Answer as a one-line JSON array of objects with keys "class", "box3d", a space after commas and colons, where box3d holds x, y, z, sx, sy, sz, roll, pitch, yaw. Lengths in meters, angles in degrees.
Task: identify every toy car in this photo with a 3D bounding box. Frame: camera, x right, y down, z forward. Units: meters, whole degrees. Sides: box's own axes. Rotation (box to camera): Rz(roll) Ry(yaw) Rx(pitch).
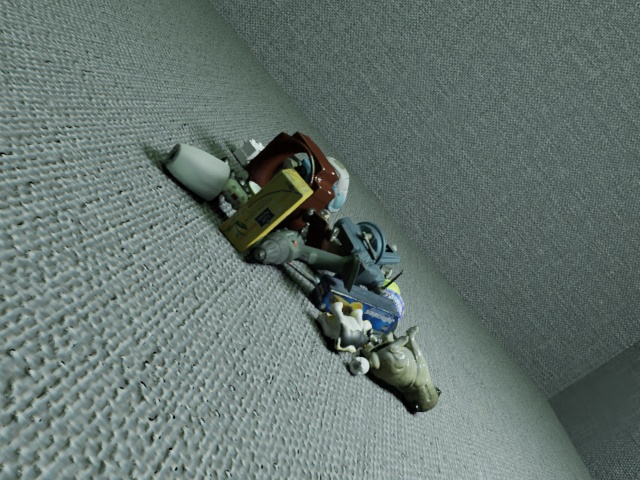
[{"class": "toy car", "box3d": [-0.003, -0.004, 1.256, 0.089, 0.053, 0.202, 41, -28, 18]}, {"class": "toy car", "box3d": [0.019, -0.154, 1.350, 0.161, 0.103, 0.109, 55, 18, 3]}, {"class": "toy car", "box3d": [-0.190, -0.119, 1.128, 0.073, 0.056, 0.202, 53, 0, -26]}]

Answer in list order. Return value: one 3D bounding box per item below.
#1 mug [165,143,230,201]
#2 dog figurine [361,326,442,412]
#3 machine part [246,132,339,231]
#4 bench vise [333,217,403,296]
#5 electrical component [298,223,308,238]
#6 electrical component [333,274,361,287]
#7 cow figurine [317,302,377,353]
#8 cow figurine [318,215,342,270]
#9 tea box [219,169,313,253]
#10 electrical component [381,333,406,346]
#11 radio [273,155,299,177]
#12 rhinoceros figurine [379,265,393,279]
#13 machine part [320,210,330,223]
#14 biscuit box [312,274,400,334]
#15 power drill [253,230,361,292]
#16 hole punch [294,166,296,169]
[{"class": "mug", "box3d": [-0.238, -0.142, 1.025, 0.107, 0.081, 0.110, 33, 22, -37]}, {"class": "dog figurine", "box3d": [0.182, 0.305, 1.172, 0.172, 0.121, 0.190, -20, 87, -41]}, {"class": "machine part", "box3d": [-0.074, -0.140, 1.273, 0.201, 0.201, 0.087, 58, 18, 26]}, {"class": "bench vise", "box3d": [0.136, 0.041, 1.347, 0.240, 0.129, 0.224, 2, 41, -52]}, {"class": "electrical component", "box3d": [-0.042, -0.020, 1.323, 0.063, 0.094, 0.021, -11, 67, -45]}, {"class": "electrical component", "box3d": [0.067, 0.119, 1.332, 0.045, 0.078, 0.102, -6, 54, -30]}, {"class": "cow figurine", "box3d": [0.070, 0.196, 1.127, 0.167, 0.068, 0.098, 28, 32, -50]}, {"class": "cow figurine", "box3d": [0.000, -0.010, 1.415, 0.195, 0.085, 0.127, 58, 14, 18]}, {"class": "tea box", "box3d": [-0.102, -0.059, 1.041, 0.068, 0.169, 0.098, 49, 16, 0]}, {"class": "electrical component", "box3d": [0.202, 0.293, 1.315, 0.134, 0.058, 0.115, 52, 12, 3]}, {"class": "radio", "box3d": [-0.100, -0.205, 1.628, 0.131, 0.073, 0.230, 43, 15, -28]}, {"class": "rhinoceros figurine", "box3d": [0.131, 0.064, 1.579, 0.190, 0.112, 0.073, 34, 17, -25]}, {"class": "machine part", "box3d": [-0.012, -0.097, 1.615, 0.079, 0.079, 0.243, 45, 14, -20]}, {"class": "biscuit box", "box3d": [0.084, 0.146, 1.212, 0.202, 0.059, 0.063, 23, 24, -25]}, {"class": "power drill", "box3d": [-0.023, 0.041, 1.107, 0.207, 0.086, 0.232, 13, 9, 2]}, {"class": "hole punch", "box3d": [-0.069, -0.116, 1.399, 0.092, 0.116, 0.142, 48, 16, -37]}]
